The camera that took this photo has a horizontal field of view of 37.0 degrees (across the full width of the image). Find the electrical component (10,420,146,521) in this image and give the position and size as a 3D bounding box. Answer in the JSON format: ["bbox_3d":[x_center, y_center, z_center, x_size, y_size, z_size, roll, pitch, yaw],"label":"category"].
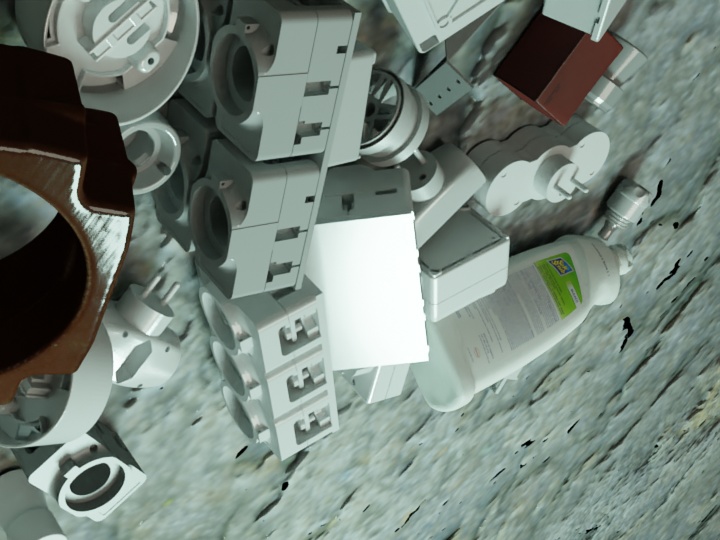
[{"bbox_3d":[-0.201,0.137,0.771,0.050,0.056,0.089,-42,141,-5],"label":"electrical component"}]

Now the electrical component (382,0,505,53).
[{"bbox_3d":[0.059,-0.205,0.674,0.109,0.056,0.109,-33,159,5],"label":"electrical component"}]

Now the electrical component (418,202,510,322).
[{"bbox_3d":[0.069,-0.002,0.893,0.096,0.062,0.061,-27,137,-23],"label":"electrical component"}]

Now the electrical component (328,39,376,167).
[{"bbox_3d":[-0.035,-0.119,0.696,0.061,0.062,0.096,-17,133,-32],"label":"electrical component"}]

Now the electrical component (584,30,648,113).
[{"bbox_3d":[0.204,-0.164,0.889,0.045,0.045,0.055,21,108,-49],"label":"electrical component"}]

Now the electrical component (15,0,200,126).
[{"bbox_3d":[-0.136,-0.136,0.587,0.099,0.064,0.099,-24,137,-25],"label":"electrical component"}]

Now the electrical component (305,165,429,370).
[{"bbox_3d":[0.000,0.000,0.808,0.089,0.061,0.150,-6,132,3],"label":"electrical component"}]

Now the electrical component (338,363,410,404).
[{"bbox_3d":[0.002,0.068,0.904,0.076,0.047,0.083,-11,130,-36],"label":"electrical component"}]

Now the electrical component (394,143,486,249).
[{"bbox_3d":[0.049,-0.067,0.833,0.077,0.044,0.079,-45,142,-2],"label":"electrical component"}]

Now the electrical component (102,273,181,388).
[{"bbox_3d":[-0.154,0.036,0.737,0.079,0.043,0.077,-52,141,8],"label":"electrical component"}]

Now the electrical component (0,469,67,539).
[{"bbox_3d":[-0.237,0.180,0.766,0.044,0.065,0.044,-27,142,-24],"label":"electrical component"}]

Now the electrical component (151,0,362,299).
[{"bbox_3d":[-0.072,-0.088,0.654,0.060,0.105,0.186,-12,130,-36],"label":"electrical component"}]

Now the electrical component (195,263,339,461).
[{"bbox_3d":[-0.070,0.059,0.796,0.062,0.089,0.150,-28,138,-22],"label":"electrical component"}]

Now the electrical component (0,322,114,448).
[{"bbox_3d":[-0.205,0.061,0.672,0.064,0.099,0.099,16,111,-55],"label":"electrical component"}]

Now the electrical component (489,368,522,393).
[{"bbox_3d":[0.130,0.073,1.031,0.064,0.042,0.081,10,115,-45],"label":"electrical component"}]

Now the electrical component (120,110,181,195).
[{"bbox_3d":[-0.140,-0.078,0.647,0.055,0.047,0.055,-24,137,-25],"label":"electrical component"}]

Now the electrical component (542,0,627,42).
[{"bbox_3d":[0.175,-0.228,0.771,0.099,0.048,0.099,-54,162,-32],"label":"electrical component"}]

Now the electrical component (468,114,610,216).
[{"bbox_3d":[0.157,-0.081,0.896,0.138,0.074,0.052,-22,135,-28],"label":"electrical component"}]

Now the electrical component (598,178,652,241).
[{"bbox_3d":[0.251,-0.056,1.036,0.035,0.035,0.061,14,115,-48],"label":"electrical component"}]
